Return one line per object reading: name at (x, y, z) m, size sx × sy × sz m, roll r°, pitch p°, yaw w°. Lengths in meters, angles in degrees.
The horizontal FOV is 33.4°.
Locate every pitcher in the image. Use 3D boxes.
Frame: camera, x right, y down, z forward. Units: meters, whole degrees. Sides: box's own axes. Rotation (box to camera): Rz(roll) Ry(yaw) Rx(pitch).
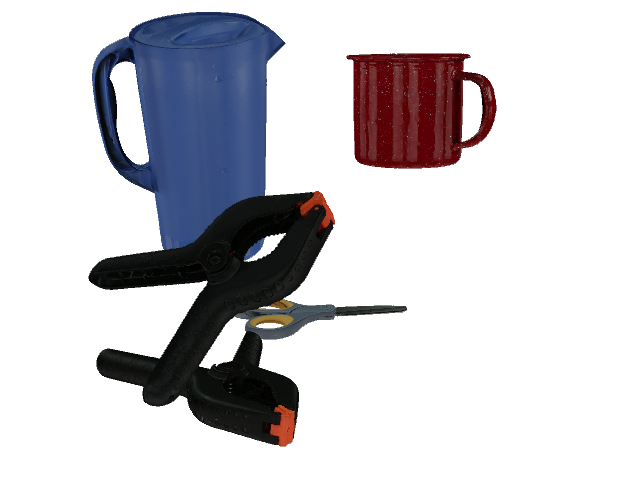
pitcher at (-0.125, -0.099, 1.068) m, size 0.149 × 0.243 × 0.144 m, roll 13°, pitch 29°, yaw 26°

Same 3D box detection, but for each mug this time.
mug at (0.076, -0.098, 0.799) m, size 0.117 × 0.081 × 0.093 m, roll 6°, pitch 13°, yaw 30°

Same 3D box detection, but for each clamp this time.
clamp at (-0.075, 0.123, 0.926) m, size 0.164 × 0.036 × 0.210 m, roll -8°, pitch 18°, yaw -39°
clamp at (-0.064, 0.031, 0.696) m, size 0.171 × 0.120 × 0.039 m, roll -27°, pitch -29°, yaw 6°

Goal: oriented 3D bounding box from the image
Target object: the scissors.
scissors at (-0.001, 0.088, 1.193) m, size 0.201 × 0.016 × 0.096 m, roll 4°, pitch 22°, yaw 0°
